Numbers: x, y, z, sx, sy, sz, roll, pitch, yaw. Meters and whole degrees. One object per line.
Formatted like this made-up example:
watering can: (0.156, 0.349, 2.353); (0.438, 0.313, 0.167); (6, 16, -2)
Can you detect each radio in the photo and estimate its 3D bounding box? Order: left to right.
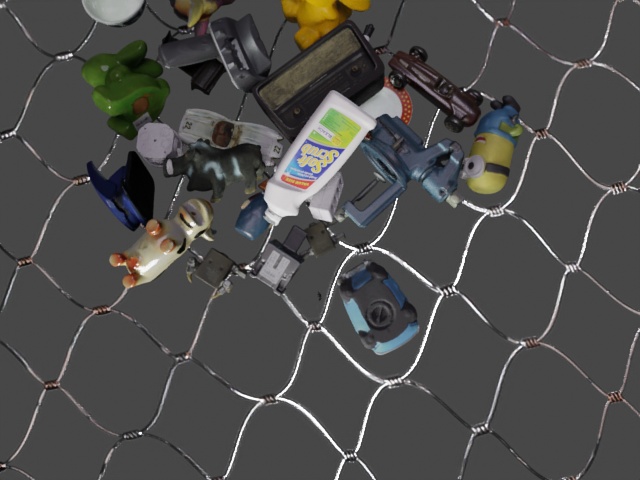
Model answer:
radio: (0.003, -0.286, 1.006); (0.229, 0.073, 0.131); (-36, 78, 3)

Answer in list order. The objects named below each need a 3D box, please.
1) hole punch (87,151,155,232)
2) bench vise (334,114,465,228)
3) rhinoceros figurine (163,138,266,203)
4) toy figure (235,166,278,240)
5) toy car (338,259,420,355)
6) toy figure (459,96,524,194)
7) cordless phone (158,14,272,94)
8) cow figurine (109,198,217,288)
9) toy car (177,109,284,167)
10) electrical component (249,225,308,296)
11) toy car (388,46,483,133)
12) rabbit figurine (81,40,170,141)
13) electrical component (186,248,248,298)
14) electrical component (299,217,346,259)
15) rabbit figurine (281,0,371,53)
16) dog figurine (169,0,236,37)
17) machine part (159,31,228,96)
hole punch: (-0.358, -0.082, 0.967); (0.092, 0.142, 0.116); (-10, 58, -2)
bench vise: (0.134, -0.102, 0.968); (0.240, 0.129, 0.223); (-42, 86, 0)
rhinoceros figurine: (-0.193, -0.130, 0.974); (0.190, 0.073, 0.111); (-5, 124, 16)
toy figure: (-0.100, -0.074, 1.001); (0.058, 0.064, 0.154); (25, 76, 41)
toy car: (0.094, 0.113, 0.950); (0.109, 0.103, 0.161); (-34, 94, -3)
toy figure: (0.325, -0.173, 0.999); (0.089, 0.082, 0.180); (25, 81, 5)
cordless phone: (-0.195, -0.331, 1.000); (0.184, 0.089, 0.146); (-21, 83, -17)
cow figurine: (-0.268, 0.000, 0.972); (0.195, 0.127, 0.085); (-41, 83, 10)
toy car: (-0.168, -0.193, 1.017); (0.202, 0.056, 0.073); (16, 83, 3)
electrical component: (-0.067, 0.032, 0.978); (0.075, 0.048, 0.119); (36, 102, 4)
toy car: (0.220, -0.289, 1.018); (0.202, 0.053, 0.089); (40, 76, 0)
rabbit figurine: (-0.375, -0.303, 1.009); (0.170, 0.121, 0.159); (41, 81, 20)
electrical component: (-0.196, 0.059, 0.990); (0.102, 0.045, 0.078); (38, 86, 5)
electrical component: (-0.002, -0.003, 1.008); (0.094, 0.021, 0.063); (-27, 83, -2)
rabbit figurine: (0.009, -0.438, 0.991); (0.162, 0.173, 0.122); (-12, 79, 3)
dog figurine: (-0.182, -0.482, 1.035); (0.192, 0.108, 0.219); (22, 88, 1)
machine part: (-0.254, -0.346, 1.049); (0.139, 0.039, 0.084); (36, 89, 3)
